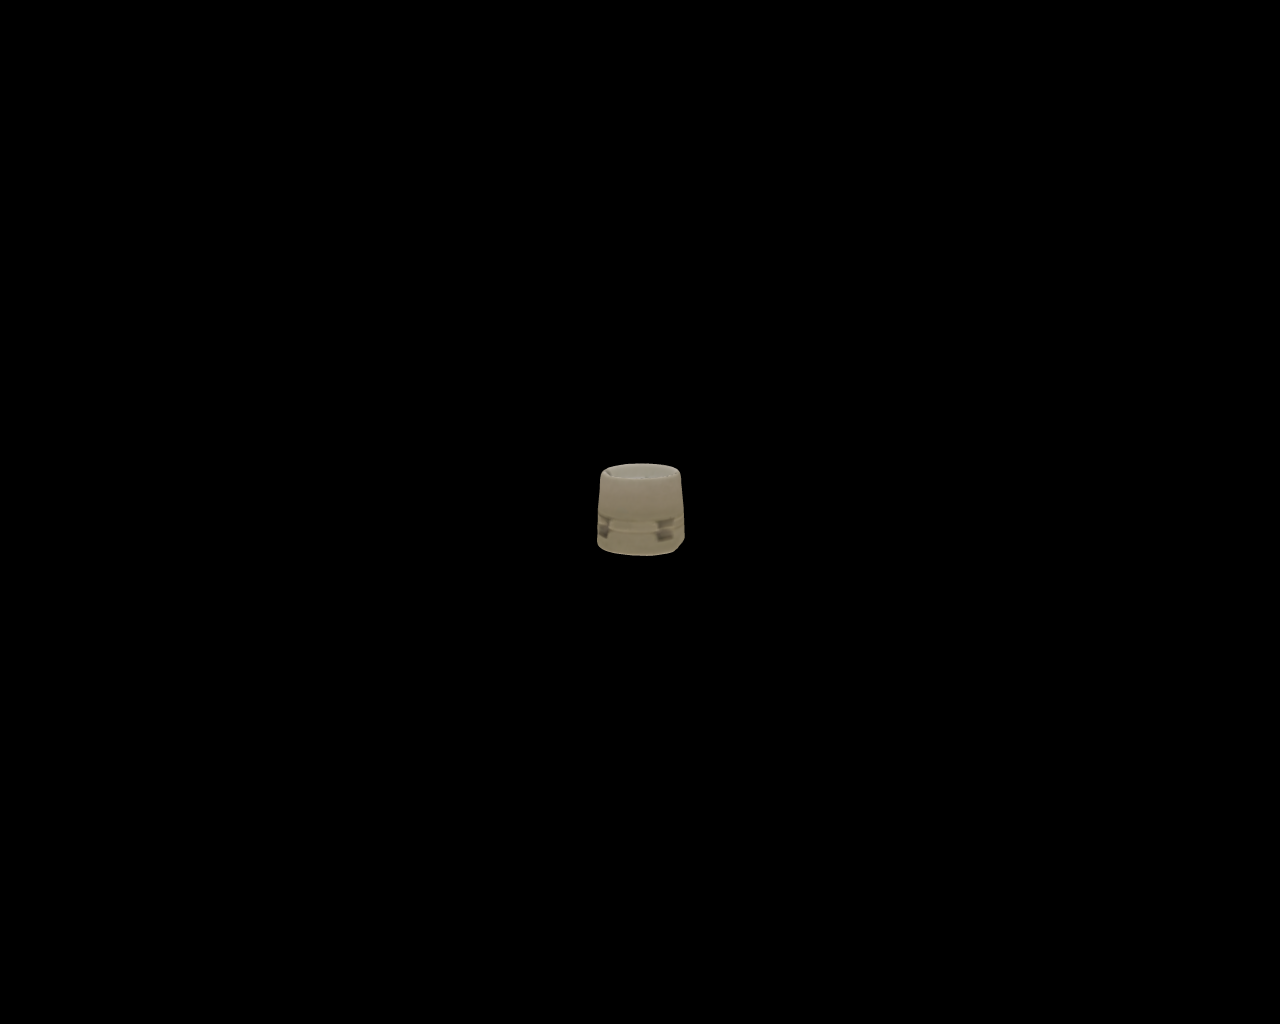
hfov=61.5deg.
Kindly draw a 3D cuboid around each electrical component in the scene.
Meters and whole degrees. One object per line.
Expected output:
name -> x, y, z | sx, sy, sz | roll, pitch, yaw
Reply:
electrical component -> 0.001, -0.003, 0.650 | 0.055, 0.047, 0.055 | 0, 14, 0
